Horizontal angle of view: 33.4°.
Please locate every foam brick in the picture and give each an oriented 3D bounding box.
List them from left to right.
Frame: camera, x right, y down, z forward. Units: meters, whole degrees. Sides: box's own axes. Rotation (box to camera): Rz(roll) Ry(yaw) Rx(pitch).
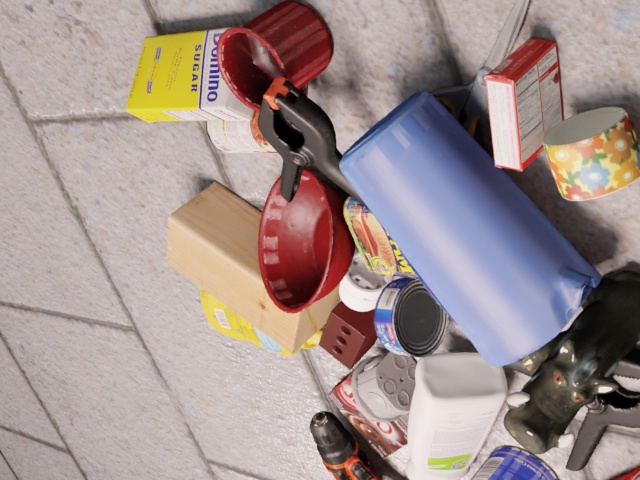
[{"bbox_3d":[0.040,0.105,1.268,0.053,0.051,0.078,38,144,15],"label":"foam brick"}]

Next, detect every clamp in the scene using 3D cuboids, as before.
[{"bbox_3d":[-0.003,-0.086,1.038,0.120,0.039,0.171,7,148,22],"label":"clamp"},{"bbox_3d":[0.270,0.146,1.071,0.164,0.036,0.210,49,143,0],"label":"clamp"}]

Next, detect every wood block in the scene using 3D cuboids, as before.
[{"bbox_3d":[-0.081,0.032,1.297,0.206,0.090,0.091,34,142,20],"label":"wood block"}]

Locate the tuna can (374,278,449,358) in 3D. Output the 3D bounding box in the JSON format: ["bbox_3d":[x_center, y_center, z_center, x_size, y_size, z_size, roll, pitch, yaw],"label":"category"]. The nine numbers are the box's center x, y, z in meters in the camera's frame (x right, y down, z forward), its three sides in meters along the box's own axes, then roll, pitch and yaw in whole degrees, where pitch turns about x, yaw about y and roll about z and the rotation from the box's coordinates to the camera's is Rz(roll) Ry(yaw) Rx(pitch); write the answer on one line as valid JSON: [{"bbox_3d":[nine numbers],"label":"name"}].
[{"bbox_3d":[0.099,0.083,1.154,0.034,0.086,0.086,1,124,50],"label":"tuna can"}]

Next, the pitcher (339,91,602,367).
[{"bbox_3d":[0.127,-0.010,0.984,0.149,0.145,0.243,-39,96,16],"label":"pitcher"}]

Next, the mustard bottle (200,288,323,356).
[{"bbox_3d":[-0.067,0.101,1.373,0.192,0.058,0.096,15,134,39],"label":"mustard bottle"}]

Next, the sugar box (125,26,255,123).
[{"bbox_3d":[-0.134,-0.177,1.153,0.048,0.093,0.177,21,168,-42],"label":"sugar box"}]

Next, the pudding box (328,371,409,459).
[{"bbox_3d":[0.072,0.213,1.346,0.113,0.039,0.090,46,145,4],"label":"pudding box"}]

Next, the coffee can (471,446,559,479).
[{"bbox_3d":[0.201,0.320,1.220,0.103,0.140,0.103,28,140,26],"label":"coffee can"}]

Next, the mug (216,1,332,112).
[{"bbox_3d":[-0.039,-0.175,1.061,0.093,0.081,0.117,13,132,40],"label":"mug"}]

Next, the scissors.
[{"bbox_3d":[0.133,-0.147,0.957,0.096,0.016,0.202,26,140,25],"label":"scissors"}]

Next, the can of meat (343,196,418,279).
[{"bbox_3d":[0.081,-0.009,1.113,0.084,0.057,0.102,5,127,47],"label":"can of meat"}]

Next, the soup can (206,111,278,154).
[{"bbox_3d":[-0.066,-0.126,1.150,0.102,0.068,0.068,5,127,45],"label":"soup can"}]

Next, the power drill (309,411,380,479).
[{"bbox_3d":[0.070,0.316,1.383,0.188,0.057,0.184,36,162,45],"label":"power drill"}]

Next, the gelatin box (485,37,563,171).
[{"bbox_3d":[0.172,-0.114,0.897,0.030,0.073,0.089,16,134,38],"label":"gelatin box"}]

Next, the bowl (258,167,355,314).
[{"bbox_3d":[-0.008,0.001,1.181,0.162,0.055,0.162,-10,78,58],"label":"bowl"}]

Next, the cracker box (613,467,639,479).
[{"bbox_3d":[0.282,0.318,1.085,0.072,0.164,0.214,43,148,7],"label":"cracker box"}]

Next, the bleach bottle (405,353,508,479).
[{"bbox_3d":[0.140,0.226,1.239,0.251,0.102,0.068,100,165,-50],"label":"bleach bottle"}]
